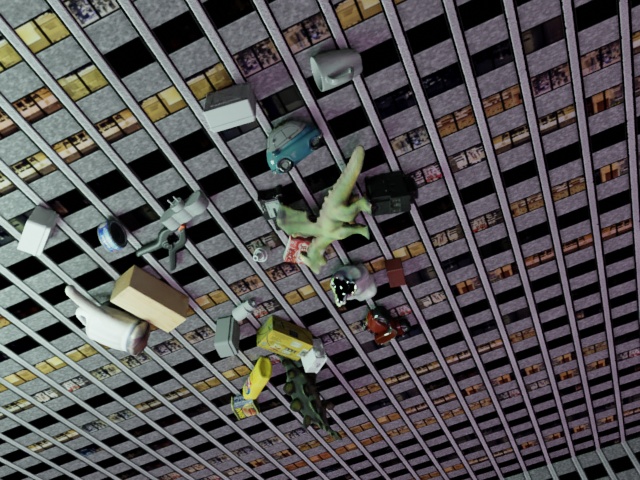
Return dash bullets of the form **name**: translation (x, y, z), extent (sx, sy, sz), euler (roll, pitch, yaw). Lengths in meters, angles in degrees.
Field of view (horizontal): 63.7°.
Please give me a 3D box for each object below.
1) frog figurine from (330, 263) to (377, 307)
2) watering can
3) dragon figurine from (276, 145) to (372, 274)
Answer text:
- **frog figurine**: translation (0.114, 0.131, 1.603), extent (0.160, 0.124, 0.135), euler (-14, 132, -46)
- **watering can**: translation (-0.618, 0.243, 1.512), extent (0.224, 0.106, 0.340), euler (20, 150, 2)
- **dragon figurine**: translation (0.004, -0.069, 1.374), extent (0.243, 0.125, 0.400), euler (-11, 130, -7)
